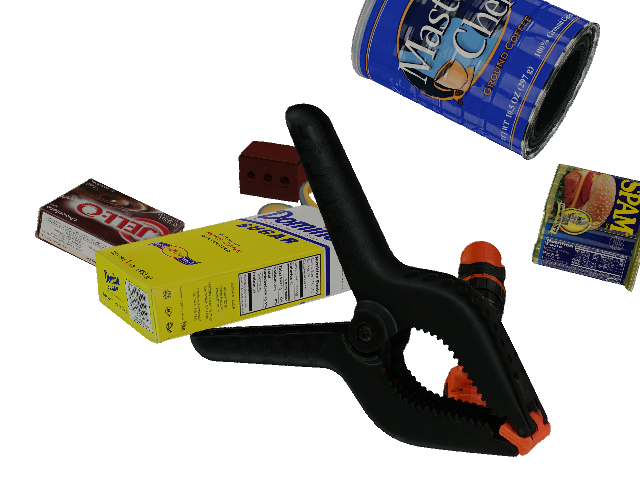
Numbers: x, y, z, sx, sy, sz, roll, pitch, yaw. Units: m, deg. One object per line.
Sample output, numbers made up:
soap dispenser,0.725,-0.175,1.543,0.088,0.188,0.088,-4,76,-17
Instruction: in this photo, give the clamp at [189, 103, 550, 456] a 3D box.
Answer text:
clamp,0.031,0.034,0.561,0.210,0.165,0.036,29,24,25

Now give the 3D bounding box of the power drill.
power drill,0.168,0.115,1.159,0.057,0.188,0.184,7,26,8

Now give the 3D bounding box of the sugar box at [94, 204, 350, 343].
sugar box,-0.058,0.018,0.748,0.175,0.048,0.093,-17,25,-31

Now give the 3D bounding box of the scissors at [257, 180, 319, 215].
scissors,0.007,0.014,0.919,0.096,0.016,0.202,-11,42,-12

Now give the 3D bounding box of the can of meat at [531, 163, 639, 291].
can of meat,0.229,-0.014,0.892,0.084,0.057,0.102,14,45,15

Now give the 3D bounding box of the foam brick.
foam brick,-0.057,-0.085,1.312,0.078,0.053,0.051,9,30,15

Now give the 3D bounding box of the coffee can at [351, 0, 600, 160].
coffee can,0.107,-0.133,0.746,0.140,0.103,0.102,30,10,18

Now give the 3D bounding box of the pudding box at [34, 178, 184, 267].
pudding box,-0.201,-0.010,1.025,0.113,0.039,0.090,23,27,12
